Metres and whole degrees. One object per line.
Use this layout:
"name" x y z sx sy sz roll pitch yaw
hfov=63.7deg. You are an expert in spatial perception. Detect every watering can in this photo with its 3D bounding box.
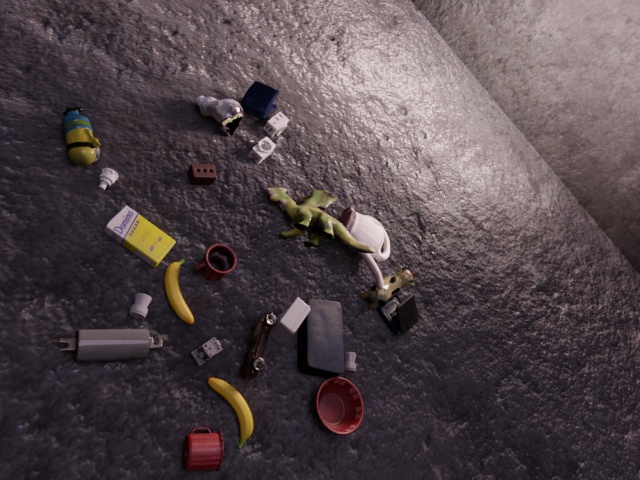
"watering can" 0.156 0.010 1.824 0.223 0.102 0.356 32 34 -14

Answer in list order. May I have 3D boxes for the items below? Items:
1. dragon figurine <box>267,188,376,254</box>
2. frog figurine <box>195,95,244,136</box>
"dragon figurine" 0.005 -0.089 1.764 0.410 0.119 0.249 17 50 -1
"frog figurine" -0.349 -0.460 1.803 0.160 0.121 0.138 47 15 11
